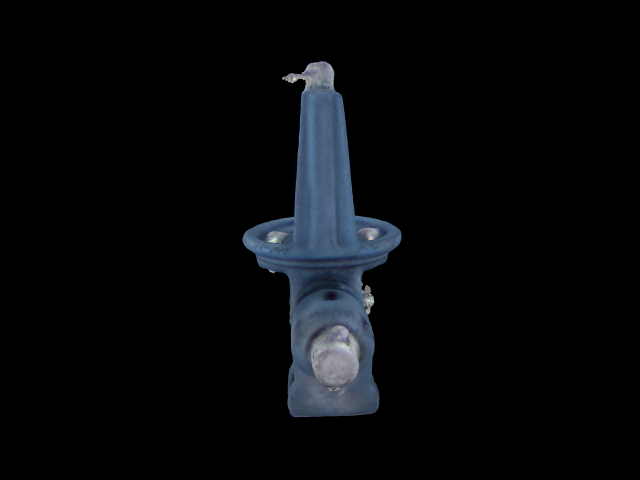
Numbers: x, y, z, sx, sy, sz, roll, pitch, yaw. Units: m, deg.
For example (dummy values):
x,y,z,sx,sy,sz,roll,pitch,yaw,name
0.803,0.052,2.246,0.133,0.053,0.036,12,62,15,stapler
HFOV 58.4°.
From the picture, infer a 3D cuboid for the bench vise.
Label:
x,y,z,sx,sy,sz,roll,pitch,yaw,name
0.015,-0.001,0.404,0.122,0.220,0.206,-11,32,-18,bench vise
